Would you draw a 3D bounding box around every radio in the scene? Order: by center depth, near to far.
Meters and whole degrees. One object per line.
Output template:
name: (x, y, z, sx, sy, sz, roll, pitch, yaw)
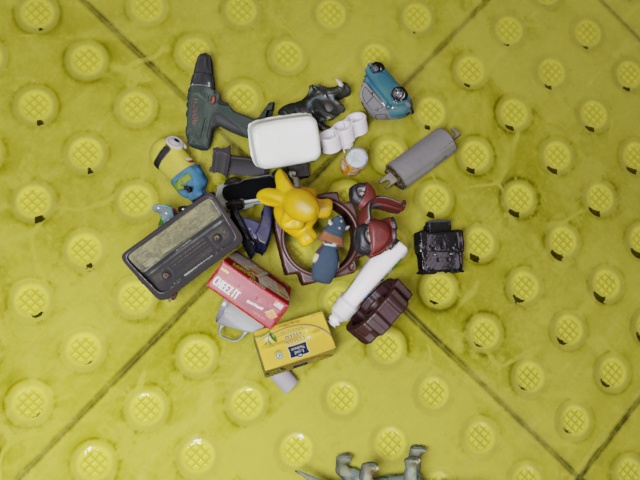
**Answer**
radio: (-0.284, 0.016, 1.138, 0.229, 0.073, 0.131, -37, 97, -6)

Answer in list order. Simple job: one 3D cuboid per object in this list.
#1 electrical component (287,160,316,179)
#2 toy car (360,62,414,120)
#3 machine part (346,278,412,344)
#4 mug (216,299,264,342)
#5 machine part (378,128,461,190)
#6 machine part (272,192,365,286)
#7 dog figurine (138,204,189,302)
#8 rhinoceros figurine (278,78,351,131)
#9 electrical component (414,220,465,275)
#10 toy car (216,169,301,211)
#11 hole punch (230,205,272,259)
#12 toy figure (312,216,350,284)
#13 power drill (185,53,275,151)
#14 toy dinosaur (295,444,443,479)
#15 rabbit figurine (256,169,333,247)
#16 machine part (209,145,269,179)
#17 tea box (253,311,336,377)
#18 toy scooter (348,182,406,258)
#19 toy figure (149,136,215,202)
electrical component: (-0.058, -0.187, 1.303, 0.102, 0.045, 0.078, -2, 84, -7)
toy car: (0.152, -0.351, 1.319, 0.103, 0.109, 0.162, -41, 82, 9)
machine part: (0.136, 0.163, 1.236, 0.056, 0.179, 0.179, 44, 81, -4)
mug: (-0.180, 0.183, 1.238, 0.107, 0.081, 0.109, 24, 78, -14)
machine part: (0.250, -0.200, 1.328, 0.243, 0.079, 0.079, -35, 90, -10)
machine part: (-0.003, -0.004, 1.274, 0.201, 0.087, 0.201, -13, 87, -7)
dog figurine: (-0.315, 0.030, 1.223, 0.192, 0.108, 0.219, 0, 89, -10)
rhinoceros figurine: (-0.008, -0.323, 1.313, 0.190, 0.073, 0.112, -26, 78, -7)
electrical component: (0.293, 0.018, 1.325, 0.115, 0.058, 0.134, -3, 86, -10)
toy car: (-0.145, -0.116, 1.267, 0.202, 0.056, 0.073, -10, 72, 1)
hole punch: (-0.145, -0.025, 1.238, 0.092, 0.142, 0.116, -21, 81, -18)
toy figure: (0.019, 0.020, 1.203, 0.058, 0.064, 0.154, 7, 77, 31)
power drill: (-0.215, -0.316, 1.278, 0.207, 0.086, 0.232, 14, 85, -10)
toy dinosaur: (0.151, 0.586, 1.231, 0.405, 0.131, 0.192, -4, 85, -2)
rabbit figurine: (-0.046, -0.077, 1.146, 0.162, 0.173, 0.122, 43, 85, -6)
machine part: (-0.189, -0.181, 1.277, 0.139, 0.084, 0.039, 7, 40, -16)
tea box: (-0.060, 0.238, 1.232, 0.170, 0.068, 0.098, -16, 63, -15)
toy scooter: (0.140, -0.046, 1.229, 0.135, 0.075, 0.184, 1, 70, -16)
toy figure: (-0.323, -0.159, 1.249, 0.089, 0.082, 0.180, -32, 92, -10)
